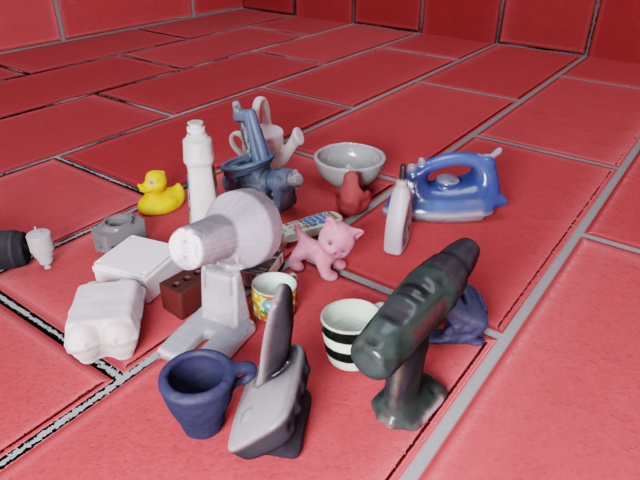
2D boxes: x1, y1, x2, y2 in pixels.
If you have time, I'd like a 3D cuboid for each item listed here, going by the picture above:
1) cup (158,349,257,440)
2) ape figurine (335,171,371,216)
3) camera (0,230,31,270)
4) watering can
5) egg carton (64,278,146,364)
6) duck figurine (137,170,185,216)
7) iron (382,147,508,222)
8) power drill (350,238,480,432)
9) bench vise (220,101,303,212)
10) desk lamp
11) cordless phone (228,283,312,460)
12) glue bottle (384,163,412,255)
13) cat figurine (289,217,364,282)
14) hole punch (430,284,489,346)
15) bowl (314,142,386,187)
[{"bbox_3d":[-0.134,0.194,0.707,0.118,0.095,0.091,-10,32,-17],"label":"cup"},{"bbox_3d":[0.068,-0.103,1.210,0.077,0.092,0.076,14,34,22],"label":"ape figurine"},{"bbox_3d":[-0.583,0.020,0.985,0.137,0.101,0.143,-5,31,-10],"label":"camera"},{"bbox_3d":[-0.125,-0.237,1.331,0.173,0.194,0.100,-3,31,-6],"label":"watering can"},{"bbox_3d":[-0.319,0.117,0.858,0.107,0.069,0.150,-5,31,-9],"label":"egg carton"},{"bbox_3d":[-0.340,-0.108,1.218,0.105,0.086,0.077,-22,38,-33],"label":"duck figurine"},{"bbox_3d":[0.259,-0.122,1.196,0.258,0.141,0.118,-4,31,-7],"label":"iron"},{"bbox_3d":[0.123,0.125,0.716,0.075,0.208,0.230,23,38,33],"label":"power drill"},{"bbox_3d":[-0.120,-0.177,1.207,0.207,0.220,0.122,10,32,16],"label":"bench vise"},{"bbox_3d":[-0.145,0.049,0.833,0.117,0.214,0.203,13,33,21],"label":"desk lamp"},{"bbox_3d":[-0.060,0.156,0.684,0.094,0.185,0.147,2,31,3],"label":"cordless phone"},{"bbox_3d":[0.149,-0.061,1.062,0.037,0.173,0.078,13,33,20],"label":"glue bottle"},{"bbox_3d":[0.009,0.004,1.005,0.127,0.118,0.067,14,33,21],"label":"cat figurine"},{"bbox_3d":[0.206,0.098,0.876,0.101,0.091,0.108,1,31,0],"label":"hole punch"},{"bbox_3d":[0.068,-0.163,1.327,0.167,0.075,0.167,0,31,0],"label":"bowl"}]
